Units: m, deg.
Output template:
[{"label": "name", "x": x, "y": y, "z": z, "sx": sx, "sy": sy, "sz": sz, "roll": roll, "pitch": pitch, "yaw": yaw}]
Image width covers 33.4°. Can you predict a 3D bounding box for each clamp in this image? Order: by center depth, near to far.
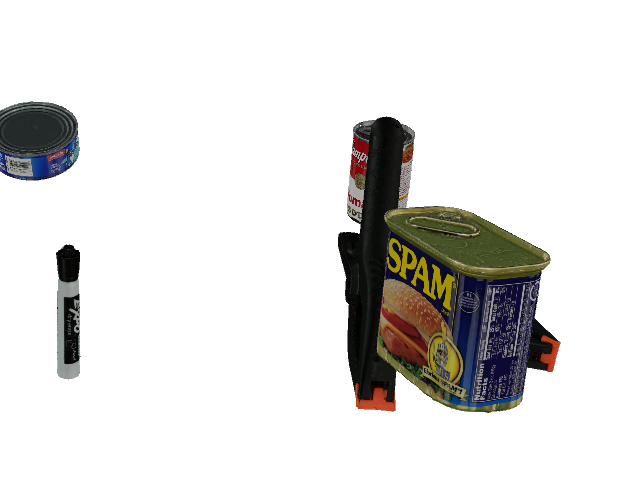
[{"label": "clamp", "x": 0.040, "y": 0.024, "z": 0.793, "sx": 0.036, "sy": 0.210, "sz": 0.165, "roll": 4, "pitch": -41, "yaw": -7}, {"label": "clamp", "x": 0.145, "y": 0.071, "z": 0.993, "sx": 0.172, "sy": 0.039, "sz": 0.120, "roll": 21, "pitch": 32, "yaw": 23}]

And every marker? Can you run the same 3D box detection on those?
[{"label": "marker", "x": -0.207, "y": 0.059, "z": 0.878, "sx": 0.020, "sy": 0.121, "sz": 0.020, "roll": 5, "pitch": 26, "yaw": -3}]

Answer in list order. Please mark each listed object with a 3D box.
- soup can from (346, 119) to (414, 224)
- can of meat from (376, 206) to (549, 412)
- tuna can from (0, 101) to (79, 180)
[{"label": "soup can", "x": 0.065, "y": -0.074, "z": 1.183, "sx": 0.068, "sy": 0.102, "sz": 0.068, "roll": 4, "pitch": 28, "yaw": -2}, {"label": "can of meat", "x": 0.073, "y": 0.036, "z": 0.584, "sx": 0.057, "sy": 0.084, "sz": 0.102, "roll": -5, "pitch": 21, "yaw": -26}, {"label": "tuna can", "x": -0.277, "y": -0.096, "z": 1.031, "sx": 0.086, "sy": 0.034, "sz": 0.086, "roll": 3, "pitch": 42, "yaw": -3}]
